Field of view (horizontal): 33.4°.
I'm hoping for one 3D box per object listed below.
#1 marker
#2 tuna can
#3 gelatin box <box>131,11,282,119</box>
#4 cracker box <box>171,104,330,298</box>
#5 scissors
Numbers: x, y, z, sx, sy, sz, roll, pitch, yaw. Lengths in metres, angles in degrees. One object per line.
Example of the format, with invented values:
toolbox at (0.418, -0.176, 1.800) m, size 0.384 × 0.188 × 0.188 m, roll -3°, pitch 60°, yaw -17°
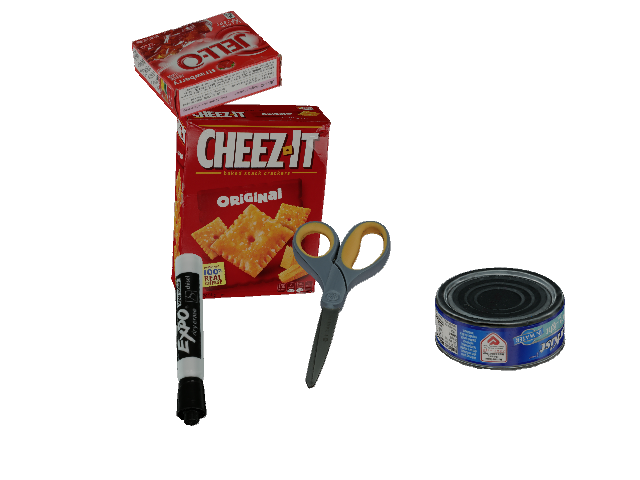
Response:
marker at (-0.085, 0.063, 0.693) m, size 0.020 × 0.121 × 0.020 m, roll -4°, pitch -34°, yaw -3°
tuna can at (0.118, 0.050, 0.705) m, size 0.086 × 0.034 × 0.086 m, roll -4°, pitch 24°, yaw 2°
gelatin box at (-0.084, -0.131, 0.788) m, size 0.089 × 0.030 × 0.073 m, roll -23°, pitch 48°, yaw -23°
cracker box at (-0.081, -0.042, 1.208) m, size 0.164 × 0.214 × 0.072 m, roll -1°, pitch 23°, yaw -17°
scissors at (-0.004, 0.042, 0.910) m, size 0.096 × 0.016 × 0.201 m, roll 17°, pitch 44°, yaw 20°
